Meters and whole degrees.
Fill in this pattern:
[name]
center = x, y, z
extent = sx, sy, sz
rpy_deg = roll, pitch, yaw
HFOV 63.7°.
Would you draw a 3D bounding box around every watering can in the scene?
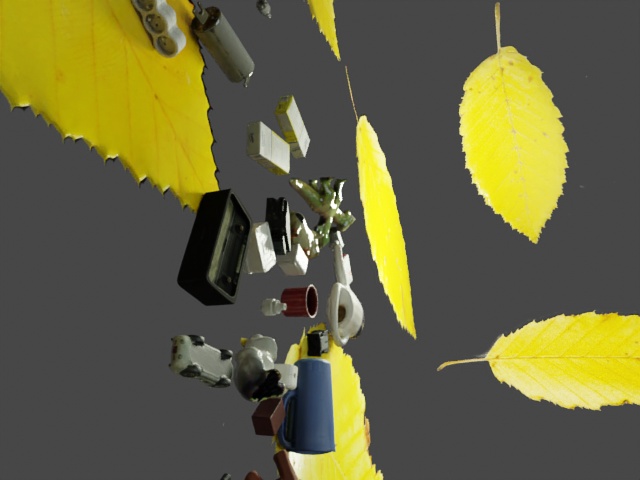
[watering can]
center = 0.085, 0.206, 1.804
extent = 0.220, 0.104, 0.354
rpy_deg = 51, 38, -58

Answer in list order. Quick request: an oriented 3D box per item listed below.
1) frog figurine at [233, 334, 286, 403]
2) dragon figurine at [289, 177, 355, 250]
[frog figurine]
center = -0.150, 0.286, 1.191
extent = 0.135, 0.122, 0.162
rpy_deg = 50, 3, -45
[dragon figurine]
center = 0.005, -0.085, 1.695
extent = 0.412, 0.122, 0.242
rpy_deg = -8, 99, -57
